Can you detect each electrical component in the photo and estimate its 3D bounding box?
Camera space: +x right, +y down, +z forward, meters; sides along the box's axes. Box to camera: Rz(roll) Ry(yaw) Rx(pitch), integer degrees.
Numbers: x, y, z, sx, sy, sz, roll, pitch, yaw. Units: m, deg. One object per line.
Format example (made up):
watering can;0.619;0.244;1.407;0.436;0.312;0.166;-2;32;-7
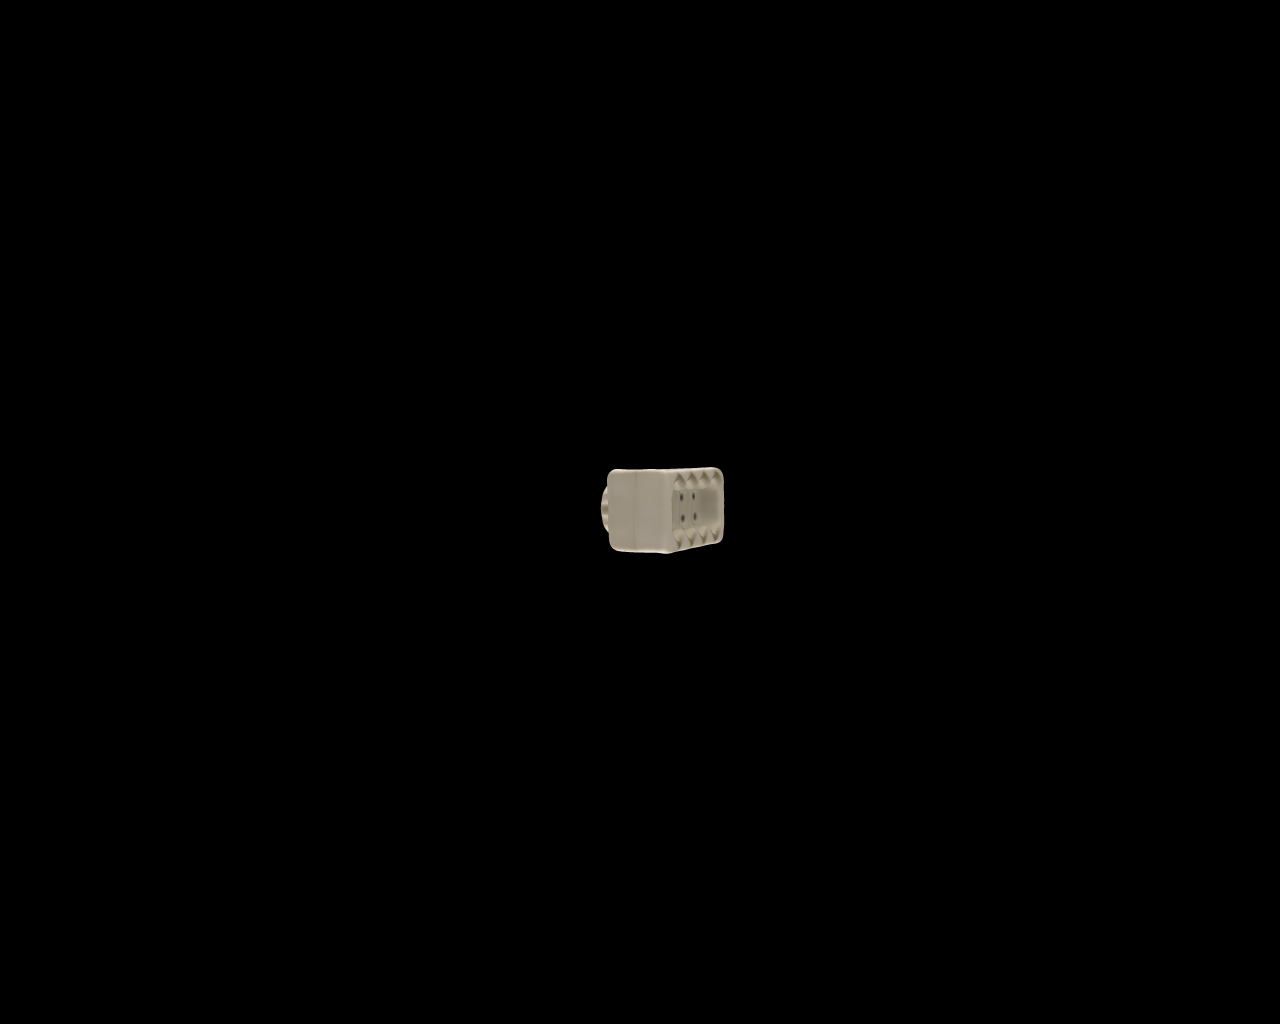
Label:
electrical component;0.001;-0.003;0.650;0.076;0.047;0.083;1;3;28
